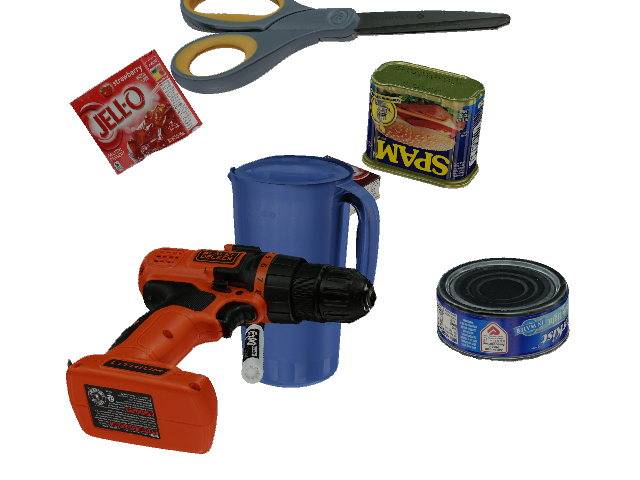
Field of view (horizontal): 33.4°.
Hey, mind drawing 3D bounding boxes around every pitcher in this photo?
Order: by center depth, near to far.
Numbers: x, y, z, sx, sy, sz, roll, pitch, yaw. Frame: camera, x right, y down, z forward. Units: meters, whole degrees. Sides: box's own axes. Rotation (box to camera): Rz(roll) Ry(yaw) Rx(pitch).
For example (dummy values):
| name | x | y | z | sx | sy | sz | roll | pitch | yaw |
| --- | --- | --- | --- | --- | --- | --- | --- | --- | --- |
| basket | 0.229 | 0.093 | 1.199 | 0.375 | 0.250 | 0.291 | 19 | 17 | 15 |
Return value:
| name | x | y | z | sx | sy | sz | roll | pitch | yaw |
| --- | --- | --- | --- | --- | --- | --- | --- | --- | --- |
| pitcher | -0.023 | 0.034 | 1.165 | 0.145 | 0.243 | 0.149 | -3 | 18 | -12 |

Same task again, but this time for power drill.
| name | x | y | z | sx | sy | sz | roll | pitch | yaw |
| --- | --- | --- | --- | --- | --- | --- | --- | --- | --- |
| power drill | -0.071 | 0.067 | 0.736 | 0.185 | 0.057 | 0.187 | 3 | 28 | 21 |

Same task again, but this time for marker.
| name | x | y | z | sx | sy | sz | roll | pitch | yaw |
| --- | --- | --- | --- | --- | --- | --- | --- | --- | --- |
| marker | -0.061 | 0.096 | 0.974 | 0.020 | 0.020 | 0.121 | 0 | 18 | -2 |

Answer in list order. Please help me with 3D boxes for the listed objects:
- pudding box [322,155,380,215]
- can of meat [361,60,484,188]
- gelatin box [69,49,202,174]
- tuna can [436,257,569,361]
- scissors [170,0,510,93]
| name | x | y | z | sx | sy | sz | roll | pitch | yaw |
| --- | --- | --- | --- | --- | --- | --- | --- | --- | --- |
| pudding box | 0.007 | -0.061 | 1.348 | 0.090 | 0.039 | 0.113 | 23 | 41 | 35 |
| can of meat | 0.090 | -0.102 | 0.929 | 0.102 | 0.084 | 0.057 | 17 | 36 | 21 |
| gelatin box | -0.154 | -0.105 | 0.886 | 0.089 | 0.073 | 0.030 | -23 | 16 | 32 |
| tuna can | 0.118 | 0.043 | 0.693 | 0.086 | 0.034 | 0.086 | -4 | 23 | 2 |
| scissors | -0.002 | -0.112 | 0.614 | 0.202 | 0.096 | 0.016 | 16 | -29 | 25 |
